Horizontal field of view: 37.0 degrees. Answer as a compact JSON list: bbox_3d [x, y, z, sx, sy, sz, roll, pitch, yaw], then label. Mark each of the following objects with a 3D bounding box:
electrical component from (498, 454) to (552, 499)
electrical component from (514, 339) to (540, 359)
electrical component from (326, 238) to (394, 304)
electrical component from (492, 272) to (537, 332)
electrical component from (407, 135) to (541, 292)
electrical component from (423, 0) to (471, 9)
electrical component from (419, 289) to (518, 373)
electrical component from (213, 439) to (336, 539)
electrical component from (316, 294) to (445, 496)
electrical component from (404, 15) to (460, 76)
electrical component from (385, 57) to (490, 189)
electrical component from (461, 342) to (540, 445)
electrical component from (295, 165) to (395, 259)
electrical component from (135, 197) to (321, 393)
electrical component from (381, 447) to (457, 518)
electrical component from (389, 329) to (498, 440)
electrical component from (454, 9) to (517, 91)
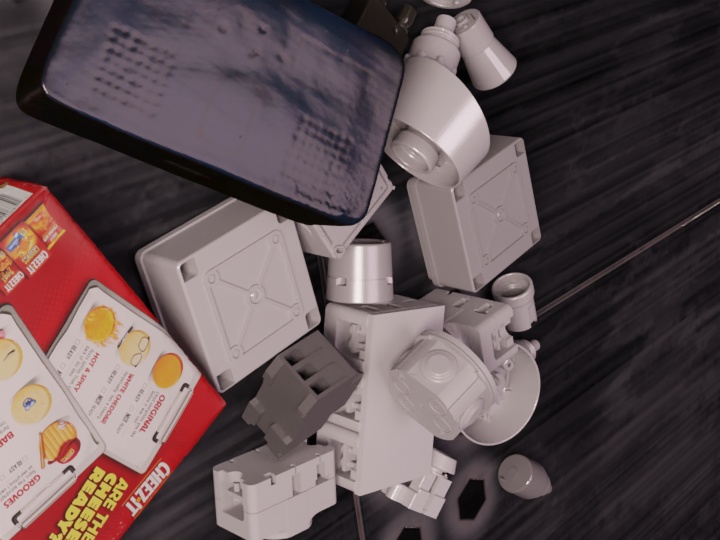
[{"bbox_3d":[0.176,0.218,1.118,0.078,0.040,0.040,32,76,-46],"label":"electrical component"},{"bbox_3d":[0.158,0.085,1.072,0.061,0.035,0.035,-24,116,-43],"label":"electrical component"},{"bbox_3d":[0.000,0.000,0.873,0.055,0.055,0.047,-7,101,-45],"label":"electrical component"},{"bbox_3d":[0.152,0.032,1.051,0.040,0.040,0.046,-45,134,-30],"label":"electrical component"},{"bbox_3d":[0.104,-0.053,0.967,0.109,0.056,0.108,-36,124,-35],"label":"electrical component"},{"bbox_3d":[0.074,-0.253,0.898,0.048,0.048,0.062,22,76,-47],"label":"electrical component"},{"bbox_3d":[0.084,0.056,0.947,0.056,0.089,0.050,-31,120,-38],"label":"electrical component"},{"bbox_3d":[-0.066,0.174,0.847,0.089,0.050,0.055,-16,111,-43],"label":"electrical component"},{"bbox_3d":[0.014,0.101,0.904,0.089,0.062,0.150,-5,103,-45],"label":"electrical component"},{"bbox_3d":[0.064,-0.184,0.903,0.048,0.048,0.062,38,64,-44],"label":"electrical component"},{"bbox_3d":[0.058,-0.116,0.876,0.064,0.099,0.099,-54,132,-14],"label":"electrical component"},{"bbox_3d":[0.115,0.108,1.006,0.099,0.064,0.099,-21,124,-34],"label":"electrical component"},{"bbox_3d":[-0.024,-0.065,0.826,0.096,0.061,0.061,-52,132,-24],"label":"electrical component"},{"bbox_3d":[-0.093,0.014,0.777,0.109,0.056,0.108,-35,123,-36],"label":"electrical component"},{"bbox_3d":[0.057,0.187,0.972,0.066,0.048,0.055,32,83,-45],"label":"electrical component"},{"bbox_3d":[0.065,0.090,0.851,0.051,0.080,0.080,-43,127,-24],"label":"electrical component"},{"bbox_3d":[0.104,-0.196,0.944,0.065,0.044,0.044,49,65,-36],"label":"electrical component"}]
